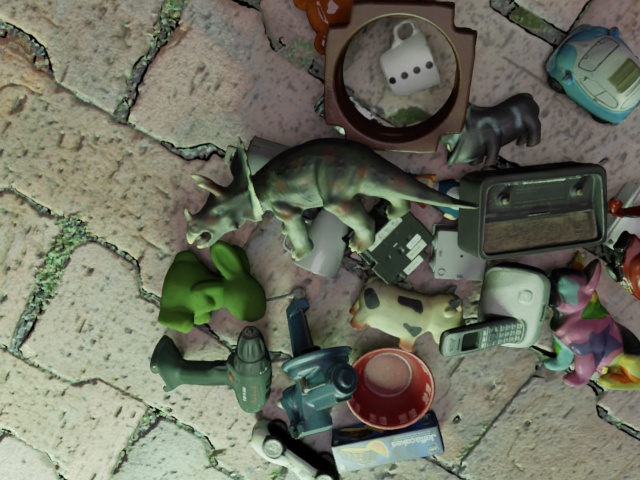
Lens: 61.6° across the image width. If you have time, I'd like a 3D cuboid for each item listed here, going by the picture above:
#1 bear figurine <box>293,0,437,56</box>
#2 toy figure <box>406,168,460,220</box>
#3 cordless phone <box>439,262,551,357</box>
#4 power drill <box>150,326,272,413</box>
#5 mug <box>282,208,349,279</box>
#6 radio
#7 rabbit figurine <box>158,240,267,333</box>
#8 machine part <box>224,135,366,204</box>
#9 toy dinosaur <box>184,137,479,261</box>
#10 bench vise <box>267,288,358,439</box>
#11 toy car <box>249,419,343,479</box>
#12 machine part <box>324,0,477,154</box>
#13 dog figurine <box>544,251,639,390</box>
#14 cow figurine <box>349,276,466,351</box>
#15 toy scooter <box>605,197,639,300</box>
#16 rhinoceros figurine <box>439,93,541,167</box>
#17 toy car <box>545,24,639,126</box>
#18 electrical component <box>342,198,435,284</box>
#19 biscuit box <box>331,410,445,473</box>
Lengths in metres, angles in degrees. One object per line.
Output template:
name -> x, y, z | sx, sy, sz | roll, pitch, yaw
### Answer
bear figurine -> 0.070, -0.369, 0.807 | 0.196, 0.132, 0.120 | -25, 100, 27
toy figure -> 0.195, -0.077, 0.888 | 0.154, 0.057, 0.064 | 17, 63, 0
cordless phone -> 0.271, 0.113, 0.867 | 0.184, 0.089, 0.146 | -10, 117, -22
power drill -> -0.182, 0.214, 0.936 | 0.207, 0.086, 0.231 | -1, 135, 8
mug -> -0.002, -0.003, 0.910 | 0.110, 0.081, 0.107 | 24, 93, 6
radio -> 0.334, -0.050, 0.845 | 0.230, 0.073, 0.131 | -7, 103, -14
rabbit figurine -> -0.168, 0.083, 0.920 | 0.170, 0.121, 0.159 | 7, 85, 11
machine part -> -0.037, -0.111, 0.881 | 0.243, 0.079, 0.079 | 17, 104, 0
toy dinosaur -> 0.003, -0.080, 0.771 | 0.405, 0.131, 0.192 | -14, 128, 18
bench vise -> -0.021, 0.206, 0.926 | 0.129, 0.223, 0.240 | -7, 68, -22
toy car -> -0.042, 0.407, 1.009 | 0.202, 0.073, 0.056 | 37, 100, -6
machine part -> 0.110, -0.230, 0.760 | 0.201, 0.087, 0.201 | 6, 119, 9
dog figurine -> 0.459, 0.131, 0.898 | 0.192, 0.108, 0.219 | 2, 101, 4
cow figurine -> 0.161, 0.121, 0.926 | 0.195, 0.085, 0.127 | 23, 110, -1
toy scooter -> 0.492, 0.000, 0.818 | 0.135, 0.075, 0.183 | 16, 101, -1
rhinoceros figurine -> 0.253, -0.173, 0.850 | 0.190, 0.073, 0.112 | -16, 104, 7
toy car -> 0.430, -0.245, 0.808 | 0.161, 0.103, 0.109 | 43, 103, -5
electrical component -> 0.119, 0.004, 0.887 | 0.115, 0.058, 0.134 | -43, 127, 4
biscuit box -> 0.124, 0.372, 0.998 | 0.203, 0.059, 0.062 | -14, 103, 7
